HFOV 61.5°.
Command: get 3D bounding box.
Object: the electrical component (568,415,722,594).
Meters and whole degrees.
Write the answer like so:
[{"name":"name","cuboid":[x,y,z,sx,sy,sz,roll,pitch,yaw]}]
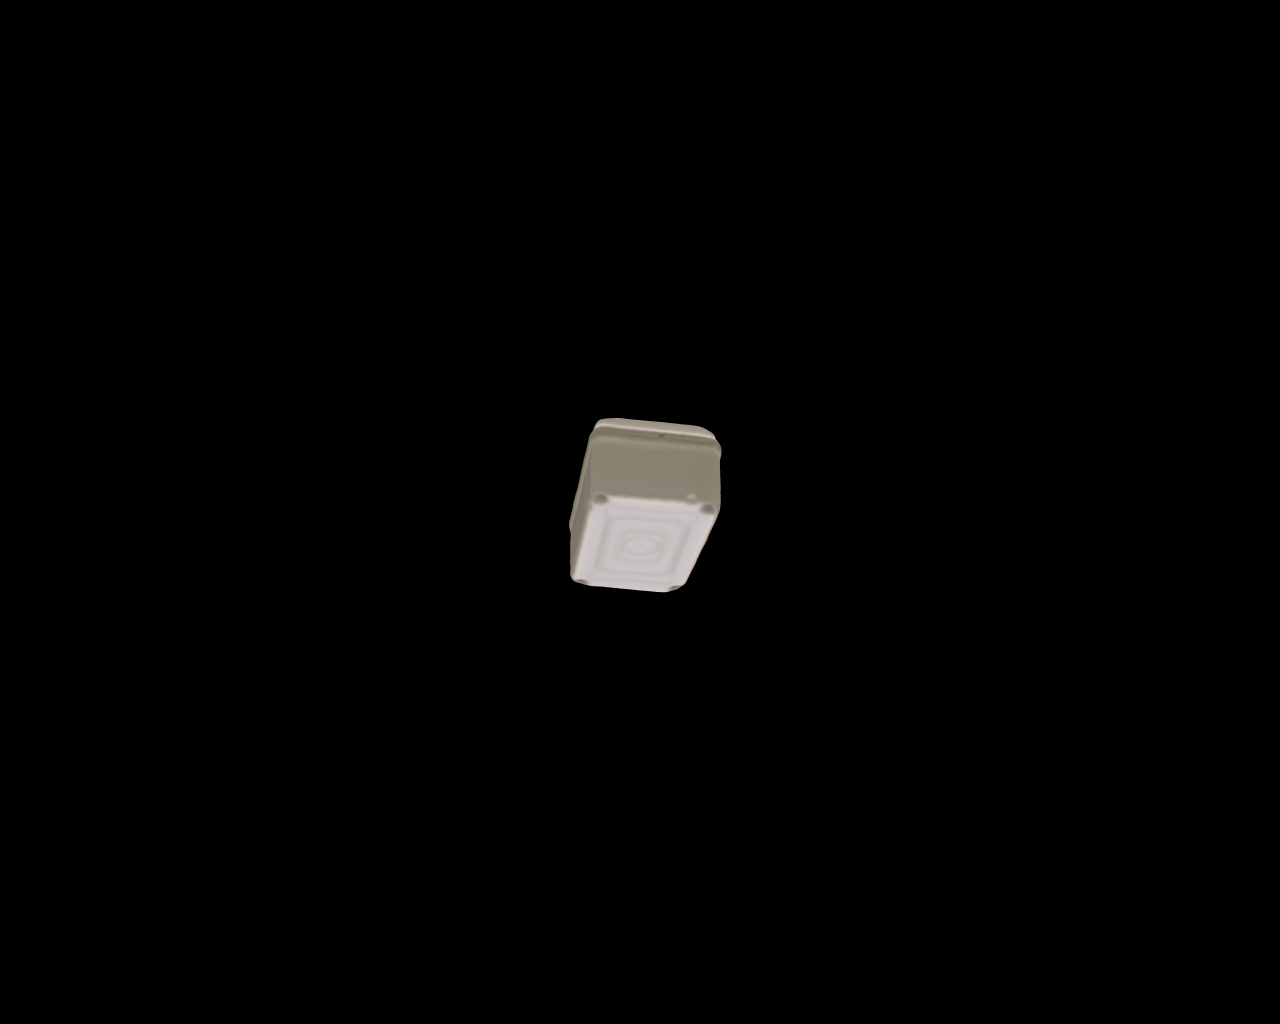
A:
[{"name":"electrical component","cuboid":[0.001,-0.003,0.650,0.078,0.057,0.113,6,-32,-9]}]
